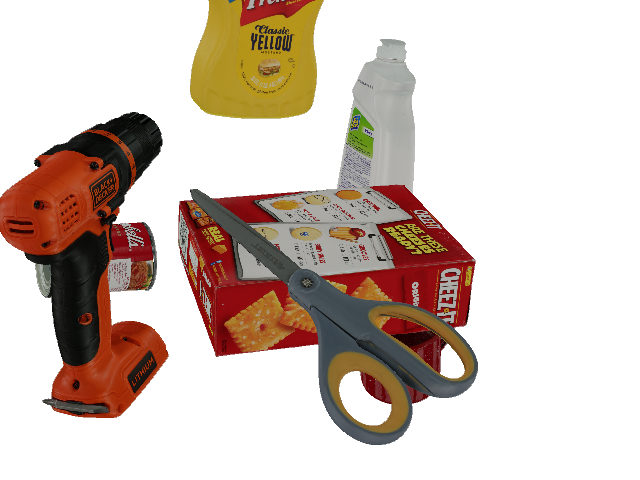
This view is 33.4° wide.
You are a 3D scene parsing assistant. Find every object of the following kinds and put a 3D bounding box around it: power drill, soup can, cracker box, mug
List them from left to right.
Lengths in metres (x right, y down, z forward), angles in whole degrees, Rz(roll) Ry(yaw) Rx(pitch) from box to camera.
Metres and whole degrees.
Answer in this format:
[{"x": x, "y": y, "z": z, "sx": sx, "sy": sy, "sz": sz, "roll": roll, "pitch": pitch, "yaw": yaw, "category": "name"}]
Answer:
[{"x": -0.217, "y": 0.019, "z": 1.029, "sx": 0.102, "sy": 0.068, "sz": 0.069, "roll": -4, "pitch": 2, "yaw": -28, "category": "soup can"}, {"x": -0.154, "y": 0.015, "z": 0.757, "sx": 0.057, "sy": 0.188, "sz": 0.184, "roll": 3, "pitch": 25, "yaw": 19, "category": "power drill"}, {"x": -0.002, "y": 0.020, "z": 0.902, "sx": 0.213, "sy": 0.072, "sz": 0.164, "roll": -5, "pitch": 27, "yaw": -16, "category": "cracker box"}, {"x": 0.089, "y": 0.106, "z": 1.079, "sx": 0.117, "sy": 0.081, "sz": 0.093, "roll": -27, "pitch": 41, "yaw": -29, "category": "mug"}]

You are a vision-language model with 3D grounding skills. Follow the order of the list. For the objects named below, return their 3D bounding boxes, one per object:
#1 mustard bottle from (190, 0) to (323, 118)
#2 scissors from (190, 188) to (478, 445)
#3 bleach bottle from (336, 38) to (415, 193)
[{"x": -0.040, "y": -0.188, "z": 0.794, "sx": 0.096, "sy": 0.192, "sz": 0.058, "roll": -2, "pitch": 28, "yaw": -23, "category": "mustard bottle"}, {"x": -0.011, "y": 0.044, "z": 0.598, "sx": 0.202, "sy": 0.096, "sz": 0.016, "roll": 26, "pitch": -34, "yaw": 13, "category": "scissors"}, {"x": 0.065, "y": -0.089, "z": 1.157, "sx": 0.067, "sy": 0.251, "sz": 0.103, "roll": -6, "pitch": 24, "yaw": -31, "category": "bleach bottle"}]
